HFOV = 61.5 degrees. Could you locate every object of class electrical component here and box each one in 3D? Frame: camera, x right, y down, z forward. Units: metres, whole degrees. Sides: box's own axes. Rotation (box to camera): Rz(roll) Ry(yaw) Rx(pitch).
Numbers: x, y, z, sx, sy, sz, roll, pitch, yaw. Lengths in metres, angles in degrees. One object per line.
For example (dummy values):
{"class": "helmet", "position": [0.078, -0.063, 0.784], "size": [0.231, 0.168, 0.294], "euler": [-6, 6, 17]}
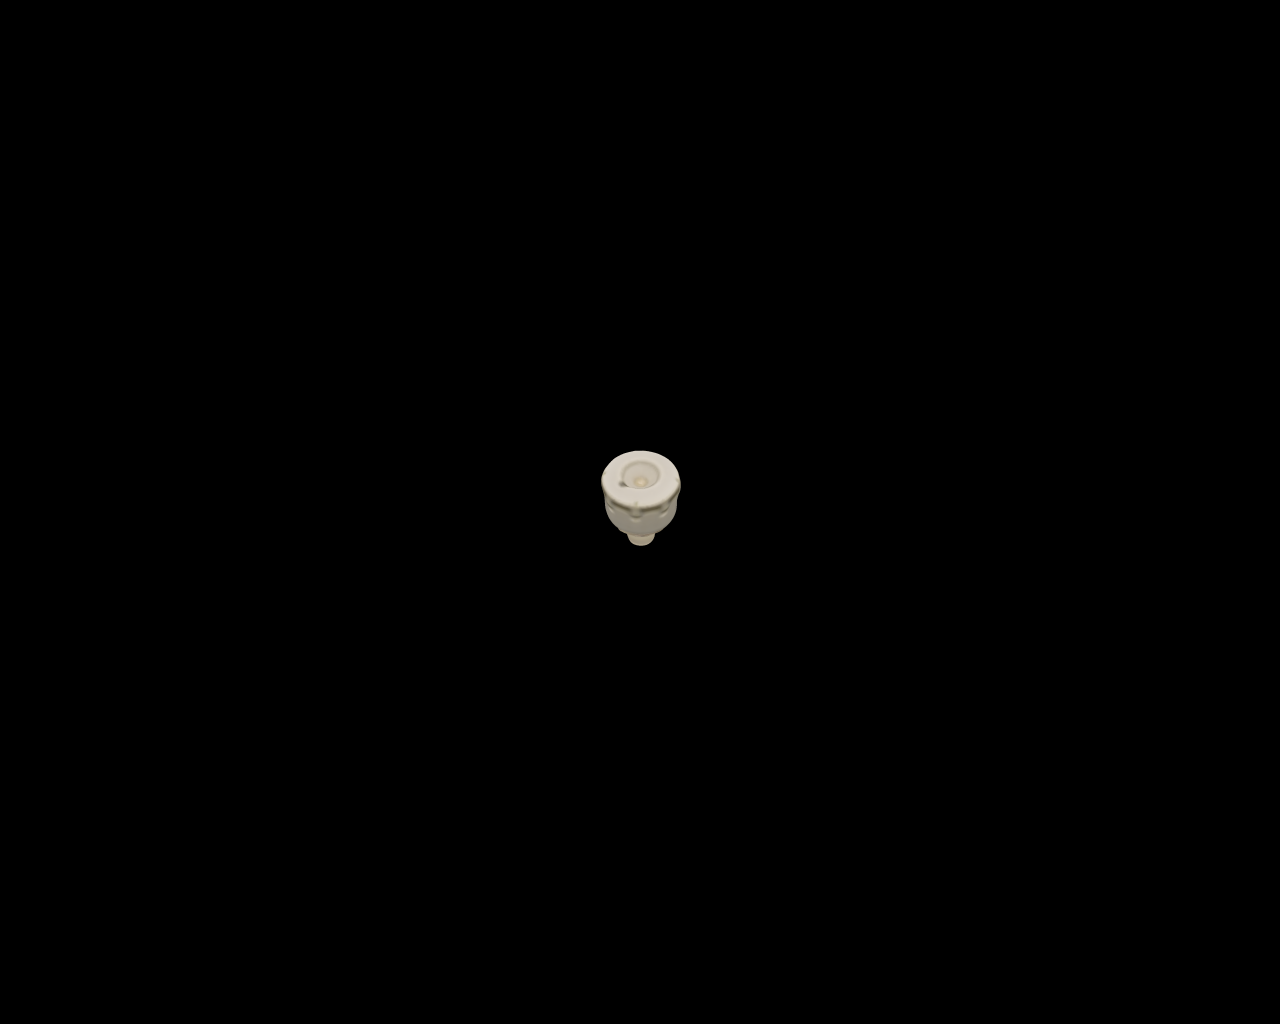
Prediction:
{"class": "electrical component", "position": [0.001, -0.003, 0.650], "size": [0.048, 0.048, 0.062], "euler": [0, -41, 0]}
